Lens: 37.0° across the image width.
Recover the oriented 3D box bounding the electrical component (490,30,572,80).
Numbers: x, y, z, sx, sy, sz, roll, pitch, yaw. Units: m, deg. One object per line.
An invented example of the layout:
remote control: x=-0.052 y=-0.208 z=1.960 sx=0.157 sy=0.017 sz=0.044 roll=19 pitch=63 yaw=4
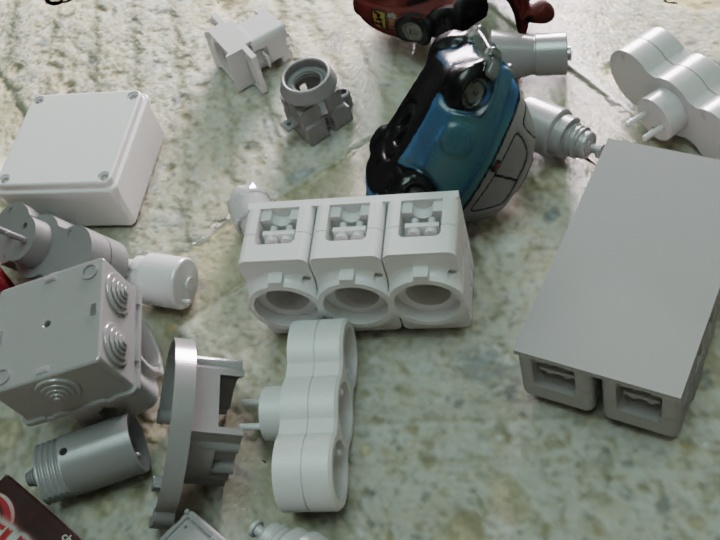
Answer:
electrical component: x=0.140 y=-0.176 z=0.884 sx=0.065 sy=0.044 sz=0.044 roll=-1 pitch=54 yaw=8

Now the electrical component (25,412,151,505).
electrical component: x=-0.190 y=0.131 z=0.739 sx=0.081 sy=0.043 sz=0.043 roll=-19 pitch=52 yaw=0

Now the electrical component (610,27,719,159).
electrical component: x=0.235 y=-0.122 z=0.811 sx=0.074 sy=0.052 sz=0.138 roll=-33 pitch=53 yaw=-11

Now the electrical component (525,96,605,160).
electrical component: x=0.152 y=-0.105 z=0.827 sx=0.078 sy=0.040 sz=0.040 roll=29 pitch=65 yaw=30

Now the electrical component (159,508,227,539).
electrical component: x=-0.087 y=0.198 z=0.635 sx=0.062 sy=0.061 sz=0.096 roll=-44 pitch=32 yaw=-19

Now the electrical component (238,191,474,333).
electrical component: x=0.000 y=0.000 z=0.757 sx=0.150 sy=0.089 sz=0.061 roll=-3 pitch=54 yaw=13

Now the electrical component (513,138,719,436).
electrical component: x=0.188 y=0.009 z=0.720 sx=0.105 sy=0.060 sz=0.186 roll=15 pitch=59 yaw=24

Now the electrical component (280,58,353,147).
electrical component: x=-0.039 y=-0.142 z=0.895 sx=0.066 sy=0.055 sz=0.048 roll=-35 pitch=53 yaw=-12

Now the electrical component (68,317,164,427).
electrical component: x=-0.183 y=0.062 z=0.776 sx=0.059 sy=0.053 sz=0.095 roll=-27 pitch=51 yaw=6

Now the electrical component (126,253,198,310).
electrical component: x=-0.161 y=0.007 z=0.826 sx=0.078 sy=0.040 sz=0.040 roll=8 pitch=56 yaw=20

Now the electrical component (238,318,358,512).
electrical component: x=-0.045 y=0.096 z=0.721 sx=0.074 sy=0.052 sz=0.138 roll=-4 pitch=53 yaw=12

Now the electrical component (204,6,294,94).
electrical component: x=-0.098 y=-0.201 z=0.963 sx=0.064 sy=0.042 sz=0.081 roll=-31 pitch=53 yaw=-12

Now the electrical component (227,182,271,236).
electrical component: x=-0.082 y=-0.038 z=0.842 sx=0.035 sy=0.035 sz=0.061 roll=-22 pitch=54 yaw=-2

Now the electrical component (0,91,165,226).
electrical component: x=-0.234 y=-0.094 z=0.910 sx=0.109 sy=0.056 sz=0.108 roll=0 pitch=54 yaw=15

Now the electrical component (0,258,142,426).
electrical component: x=-0.198 y=0.047 z=0.725 sx=0.100 sy=0.048 sz=0.099 roll=-17 pitch=53 yaw=13

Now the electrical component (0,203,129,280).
electrical component: x=-0.247 y=-0.019 z=0.825 sx=0.138 sy=0.074 sz=0.052 roll=18 pitch=84 yaw=41

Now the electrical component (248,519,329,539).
electrical component: x=-0.037 y=0.179 z=0.664 sx=0.078 sy=0.040 sz=0.040 roll=27 pitch=65 yaw=30
